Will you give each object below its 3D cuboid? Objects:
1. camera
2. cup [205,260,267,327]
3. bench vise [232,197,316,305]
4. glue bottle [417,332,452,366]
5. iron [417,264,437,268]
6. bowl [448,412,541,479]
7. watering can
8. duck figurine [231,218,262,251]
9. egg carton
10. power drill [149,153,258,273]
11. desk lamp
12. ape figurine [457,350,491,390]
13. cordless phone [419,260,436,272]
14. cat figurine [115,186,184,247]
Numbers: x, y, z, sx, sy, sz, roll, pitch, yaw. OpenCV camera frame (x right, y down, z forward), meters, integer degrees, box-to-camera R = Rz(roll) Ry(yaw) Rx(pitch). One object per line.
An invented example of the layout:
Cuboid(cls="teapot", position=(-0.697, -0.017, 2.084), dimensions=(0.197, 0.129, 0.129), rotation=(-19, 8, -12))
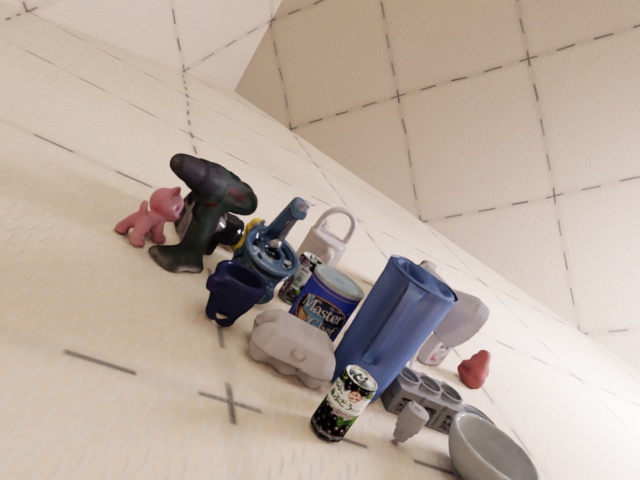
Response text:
Cuboid(cls="camera", position=(-0.221, -0.037, 1.202), dimensions=(0.137, 0.100, 0.142), rotation=(22, 18, -32))
Cuboid(cls="cup", position=(-0.153, 0.093, 0.931), dimensions=(0.091, 0.095, 0.118), rotation=(40, 17, 27))
Cuboid(cls="bench vise", position=(-0.100, -0.009, 1.122), dimensions=(0.122, 0.219, 0.206), rotation=(18, 20, -41))
Cuboid(cls="glue bottle", position=(0.289, 0.209, 1.295), dimensions=(0.078, 0.173, 0.037), rotation=(16, 22, -47))
Cuboid(cls="iron", position=(0.227, 0.119, 1.520), dimensions=(0.118, 0.141, 0.259), rotation=(40, 17, 29))
Cuboid(cls="bowl", position=(0.271, 0.368, 0.940), dimensions=(0.167, 0.074, 0.167), rotation=(30, 15, -8))
Cuboid(cls="watering can", position=(0.011, 0.004, 1.352), dimensions=(0.101, 0.194, 0.172), rotation=(20, 19, -38))
Cuboid(cls="duck figurine", position=(-0.152, -0.011, 1.287), dimensions=(0.078, 0.086, 0.104), rotation=(28, 15, -15))
Cuboid(cls="egg carton", position=(-0.044, 0.176, 0.935), dimensions=(0.150, 0.069, 0.107), rotation=(29, 15, -11))
Cuboid(cls="power drill", position=(-0.216, -0.045, 1.026), dimensions=(0.075, 0.208, 0.230), rotation=(39, 16, 26))
Cuboid(cls="desk lamp", position=(0.216, 0.168, 1.199), dimensions=(0.203, 0.213, 0.118), rotation=(31, 15, -3))
Cuboid(cls="ape figurine", position=(0.365, 0.294, 1.330), dimensions=(0.078, 0.092, 0.076), rotation=(30, 15, -6))
Cuboid(cls="cordless phone", position=(0.249, 0.142, 1.404), dimensions=(0.148, 0.185, 0.094), rotation=(18, 20, -42))
Cuboid(cls="cat figurine", position=(-0.303, -0.056, 1.065), dimensions=(0.067, 0.117, 0.128), rotation=(34, 15, 10))
